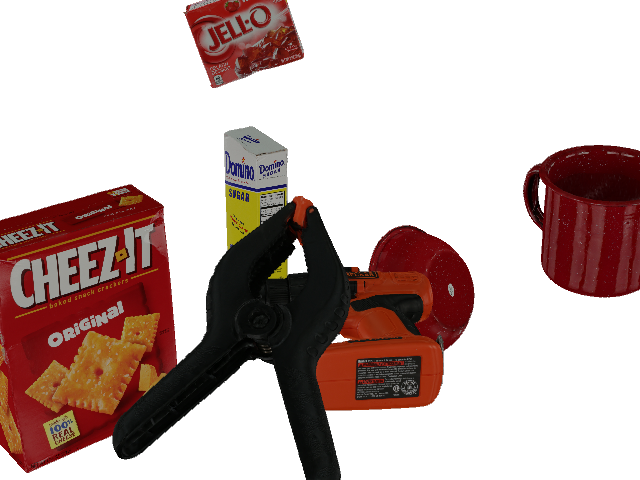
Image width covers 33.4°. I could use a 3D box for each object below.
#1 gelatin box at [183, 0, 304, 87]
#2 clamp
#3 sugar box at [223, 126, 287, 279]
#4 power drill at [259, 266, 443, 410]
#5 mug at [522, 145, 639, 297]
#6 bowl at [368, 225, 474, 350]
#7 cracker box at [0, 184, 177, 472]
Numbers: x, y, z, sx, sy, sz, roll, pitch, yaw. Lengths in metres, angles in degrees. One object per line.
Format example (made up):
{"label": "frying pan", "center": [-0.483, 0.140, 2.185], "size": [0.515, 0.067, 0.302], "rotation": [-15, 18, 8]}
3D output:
{"label": "gelatin box", "center": [-0.067, -0.185, 0.946], "size": [0.089, 0.073, 0.030], "rotation": [-17, 24, 5]}
{"label": "clamp", "center": [-0.022, 0.058, 0.566], "size": [0.120, 0.171, 0.039], "rotation": [21, -23, 13]}
{"label": "sugar box", "center": [-0.074, -0.032, 1.218], "size": [0.048, 0.176, 0.093], "rotation": [-14, 27, -24]}
{"label": "power drill", "center": [0.016, 0.074, 0.885], "size": [0.184, 0.057, 0.188], "rotation": [-4, 21, -6]}
{"label": "mug", "center": [0.194, -0.017, 0.775], "size": [0.093, 0.081, 0.117], "rotation": [-26, 37, -34]}
{"label": "bowl", "center": [0.125, 0.059, 1.207], "size": [0.055, 0.162, 0.161], "rotation": [-11, -8, 43]}
{"label": "cracker box", "center": [-0.213, 0.076, 0.948], "size": [0.163, 0.214, 0.072], "rotation": [-20, 32, -34]}
